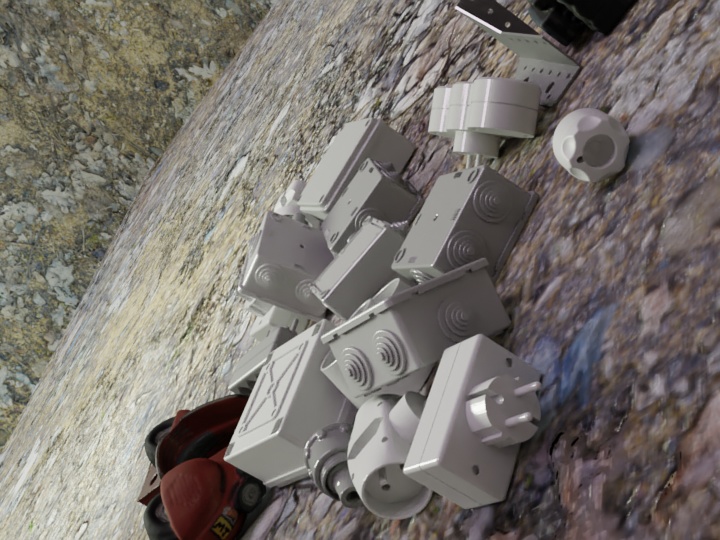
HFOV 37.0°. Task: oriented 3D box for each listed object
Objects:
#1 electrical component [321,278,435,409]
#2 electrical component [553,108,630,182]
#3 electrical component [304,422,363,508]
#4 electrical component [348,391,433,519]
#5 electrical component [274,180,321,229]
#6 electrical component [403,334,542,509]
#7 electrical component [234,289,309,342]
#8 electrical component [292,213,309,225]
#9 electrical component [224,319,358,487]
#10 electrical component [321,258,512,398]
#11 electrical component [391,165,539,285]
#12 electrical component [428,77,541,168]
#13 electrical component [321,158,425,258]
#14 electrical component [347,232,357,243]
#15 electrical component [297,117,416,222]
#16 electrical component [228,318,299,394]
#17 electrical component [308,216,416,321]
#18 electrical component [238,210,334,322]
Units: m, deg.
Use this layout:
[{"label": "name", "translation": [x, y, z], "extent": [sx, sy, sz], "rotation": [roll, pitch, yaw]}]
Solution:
[{"label": "electrical component", "translation": [0.019, 0.057, 0.797], "extent": [0.099, 0.064, 0.099], "rotation": [-49, 6, 6]}, {"label": "electrical component", "translation": [0.144, -0.083, 0.689], "extent": [0.043, 0.043, 0.062], "rotation": [-54, 16, 12]}, {"label": "electrical component", "translation": [-0.011, 0.137, 0.731], "extent": [0.048, 0.048, 0.062], "rotation": [-54, 23, 11]}, {"label": "electrical component", "translation": [0.031, 0.103, 0.674], "extent": [0.079, 0.043, 0.077], "rotation": [-52, 18, 18]}, {"label": "electrical component", "translation": [-0.069, -0.060, 1.225], "extent": [0.078, 0.058, 0.057], "rotation": [-45, 18, 37]}, {"label": "electrical component", "translation": [0.073, 0.079, 0.591], "extent": [0.076, 0.047, 0.083], "rotation": [-32, 30, 55]}, {"label": "electrical component", "translation": [-0.090, 0.033, 1.082], "extent": [0.047, 0.077, 0.065], "rotation": [-34, 29, 53]}, {"label": "electrical component", "translation": [-0.074, -0.006, 1.150], "extent": [0.089, 0.050, 0.055], "rotation": [-49, 18, 24]}, {"label": "electrical component", "translation": [-0.048, 0.109, 0.864], "extent": [0.109, 0.056, 0.108], "rotation": [-34, 29, 53]}, {"label": "electrical component", "translation": [0.037, 0.039, 0.696], "extent": [0.100, 0.048, 0.100], "rotation": [-21, -7, -36]}, {"label": "electrical component", "translation": [0.073, -0.026, 0.784], "extent": [0.099, 0.048, 0.100], "rotation": [-62, 16, -10]}, {"label": "electrical component", "translation": [0.095, -0.110, 0.864], "extent": [0.138, 0.052, 0.073], "rotation": [-163, 81, -73]}, {"label": "electrical component", "translation": [0.008, -0.052, 1.004], "extent": [0.099, 0.048, 0.099], "rotation": [-54, 17, 10]}, {"label": "electrical component", "translation": [0.000, 0.000, 0.947], "extent": [0.062, 0.048, 0.048], "rotation": [-54, 15, 35]}, {"label": "electrical component", "translation": [-0.005, -0.097, 1.110], "extent": [0.108, 0.056, 0.109], "rotation": [-59, 17, -6]}, {"label": "electrical component", "translation": [-0.075, 0.079, 1.006], "extent": [0.083, 0.047, 0.075], "rotation": [-38, 25, 48]}, {"label": "electrical component", "translation": [0.015, 0.003, 0.882], "extent": [0.096, 0.061, 0.062], "rotation": [-49, 16, -1]}, {"label": "electrical component", "translation": [-0.064, -0.006, 1.043], "extent": [0.099, 0.100, 0.048], "rotation": [-84, 19, -56]}]
